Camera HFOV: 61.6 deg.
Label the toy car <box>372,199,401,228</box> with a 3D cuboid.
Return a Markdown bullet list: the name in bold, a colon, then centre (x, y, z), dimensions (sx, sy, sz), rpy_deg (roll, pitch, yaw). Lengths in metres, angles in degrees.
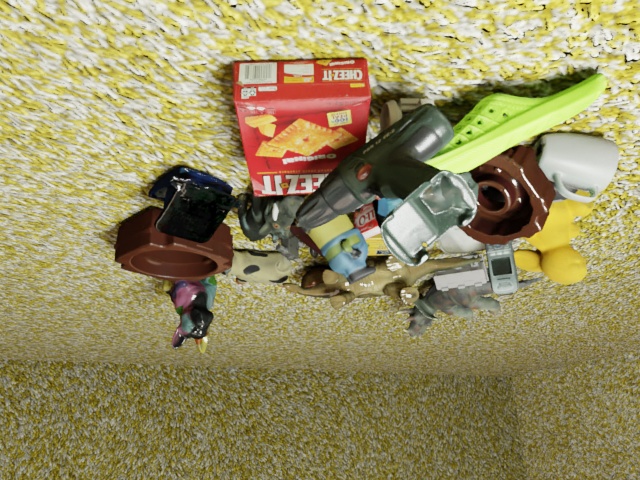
- **toy car**: centre (0.134, -0.088, 0.856), dimensions (0.103, 0.109, 0.161), rpy_deg (-8, 150, -2)

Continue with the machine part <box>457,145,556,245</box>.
- **machine part**: centre (0.271, -0.074, 0.837), dimensions (0.180, 0.056, 0.179), rpy_deg (26, 142, 23)

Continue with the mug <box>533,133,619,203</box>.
- **mug**: centre (0.377, -0.110, 0.813), dimensions (0.107, 0.109, 0.080), rpy_deg (14, 162, -1)

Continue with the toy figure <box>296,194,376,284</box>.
- **toy figure**: centre (0.026, -0.006, 0.956), dimensions (0.089, 0.180, 0.082), rpy_deg (-15, 162, -47)

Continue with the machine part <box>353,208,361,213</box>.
- **machine part**: centre (0.045, -0.098, 0.892), dimensions (0.084, 0.039, 0.138), rpy_deg (-13, 144, 4)

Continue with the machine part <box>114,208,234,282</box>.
- **machine part**: centre (-0.293, 0.013, 1.093), dimensions (0.201, 0.087, 0.201), rpy_deg (-22, 151, 38)

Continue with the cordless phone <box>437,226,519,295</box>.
- **cordless phone**: centre (0.298, 0.020, 1.015), dimensions (0.147, 0.184, 0.088), rpy_deg (-10, 161, 20)

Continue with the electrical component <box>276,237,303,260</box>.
- **electrical component**: centre (-0.063, 0.011, 1.129), dimensions (0.021, 0.063, 0.094), rpy_deg (-13, 156, 26)

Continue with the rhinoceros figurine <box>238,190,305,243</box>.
- **rhinoceros figurine**: centre (-0.086, -0.048, 0.924), dimensions (0.073, 0.112, 0.190), rpy_deg (14, 161, -29)

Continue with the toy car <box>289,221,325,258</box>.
- **toy car**: centre (-0.002, -0.003, 1.113), dimensions (0.089, 0.053, 0.202), rpy_deg (7, 164, 27)

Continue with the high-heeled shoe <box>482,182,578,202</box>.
- **high-heeled shoe**: centre (0.326, -0.085, 0.950), dimensions (0.145, 0.086, 0.249), rpy_deg (-23, -167, -35)

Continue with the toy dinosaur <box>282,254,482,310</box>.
- **toy dinosaur**: centre (0.151, 0.077, 1.199), dimensions (0.472, 0.105, 0.198), rpy_deg (-5, -176, -2)

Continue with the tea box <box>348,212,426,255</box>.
- **tea box**: centre (0.134, -0.015, 1.072), dimensions (0.170, 0.068, 0.098), rpy_deg (-3, 158, 1)

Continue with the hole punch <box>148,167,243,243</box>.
- **hole punch**: centre (-0.219, -0.071, 0.915), dimensions (0.142, 0.092, 0.115), rpy_deg (22, 119, -40)

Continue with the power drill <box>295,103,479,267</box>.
- **power drill**: centre (0.079, -0.053, 0.634), dimensions (0.232, 0.207, 0.086), rpy_deg (-40, 114, 7)

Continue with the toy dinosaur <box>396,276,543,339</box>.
- **toy dinosaur**: centre (0.364, 0.139, 1.419), dimensions (0.192, 0.131, 0.405), rpy_deg (10, 149, -27)

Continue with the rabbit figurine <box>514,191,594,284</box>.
- **rabbit figurine**: centre (0.422, 0.005, 0.990), dimensions (0.122, 0.173, 0.162), rpy_deg (-5, 156, -22)

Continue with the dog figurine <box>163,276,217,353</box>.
- **dog figurine**: centre (-0.314, 0.162, 1.286), dimensions (0.108, 0.219, 0.191), rpy_deg (20, 149, -35)

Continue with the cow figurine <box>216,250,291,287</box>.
- **cow figurine**: centre (-0.161, 0.059, 1.218), dimensions (0.195, 0.085, 0.127), rpy_deg (6, 163, -11)
